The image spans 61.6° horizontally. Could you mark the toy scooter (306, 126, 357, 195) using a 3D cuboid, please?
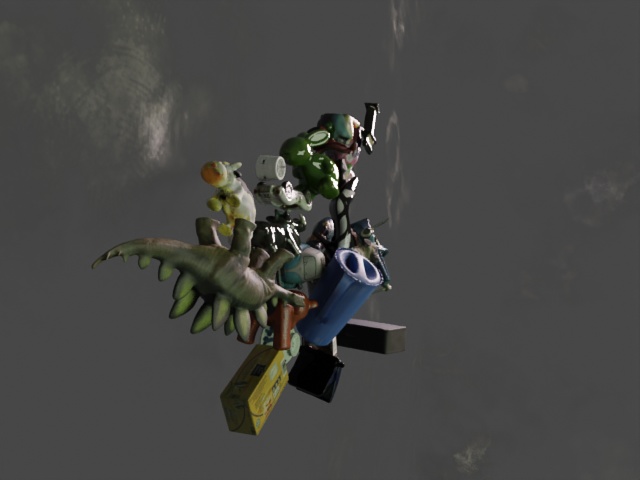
[{"bbox_3d":[0.034,-0.206,1.406,0.075,0.135,0.183,-50,139,-61],"label":"toy scooter"}]

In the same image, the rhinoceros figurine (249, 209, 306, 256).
[{"bbox_3d":[-0.093,-0.011,1.177,0.190,0.073,0.112,-12,83,-61],"label":"rhinoceros figurine"}]

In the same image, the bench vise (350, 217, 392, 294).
[{"bbox_3d":[0.179,0.053,1.776,0.223,0.129,0.240,106,-37,-66],"label":"bench vise"}]

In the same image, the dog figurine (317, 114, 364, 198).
[{"bbox_3d":[0.051,-0.225,1.496,0.191,0.109,0.219,13,83,-70],"label":"dog figurine"}]

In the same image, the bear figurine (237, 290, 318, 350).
[{"bbox_3d":[-0.085,0.168,1.168,0.195,0.120,0.132,39,60,-72],"label":"bear figurine"}]

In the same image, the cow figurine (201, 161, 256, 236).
[{"bbox_3d":[-0.163,-0.090,0.987,0.098,0.068,0.167,-75,160,-43],"label":"cow figurine"}]

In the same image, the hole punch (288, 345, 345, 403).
[{"bbox_3d":[-0.008,0.345,1.378,0.116,0.142,0.092,-61,148,-24],"label":"hole punch"}]

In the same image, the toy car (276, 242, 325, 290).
[{"bbox_3d":[-0.039,0.061,1.291,0.161,0.103,0.109,-18,110,-66],"label":"toy car"}]

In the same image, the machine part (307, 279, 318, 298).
[{"bbox_3d":[0.010,0.174,1.468,0.079,0.079,0.242,-51,140,-58],"label":"machine part"}]

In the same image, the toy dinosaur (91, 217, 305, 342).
[{"bbox_3d":[-0.167,0.061,0.908,0.470,0.105,0.198,33,58,-48],"label":"toy dinosaur"}]

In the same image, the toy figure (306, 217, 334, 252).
[{"bbox_3d":[-0.002,-0.003,1.447,0.154,0.058,0.064,-55,137,-47],"label":"toy figure"}]

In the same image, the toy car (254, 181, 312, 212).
[{"bbox_3d":[-0.078,-0.095,1.202,0.201,0.074,0.056,7,85,-70],"label":"toy car"}]

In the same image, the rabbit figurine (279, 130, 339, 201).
[{"bbox_3d":[-0.024,-0.192,1.284,0.170,0.121,0.159,42,59,-46],"label":"rabbit figurine"}]

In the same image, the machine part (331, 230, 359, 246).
[{"bbox_3d":[0.074,0.049,1.659,0.179,0.056,0.179,2,90,-71],"label":"machine part"}]

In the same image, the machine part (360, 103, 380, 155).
[{"bbox_3d":[0.139,-0.315,1.509,0.084,0.039,0.139,31,65,-63],"label":"machine part"}]

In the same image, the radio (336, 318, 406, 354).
[{"bbox_3d":[0.128,0.273,1.549,0.131,0.230,0.073,8,87,-52],"label":"radio"}]

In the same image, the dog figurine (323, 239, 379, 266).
[{"bbox_3d":[0.087,0.037,1.516,0.190,0.121,0.172,-55,146,-38],"label":"dog figurine"}]

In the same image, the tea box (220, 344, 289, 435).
[{"bbox_3d":[-0.132,0.306,1.117,0.170,0.068,0.098,-51,138,-56],"label":"tea box"}]

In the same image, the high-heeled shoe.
[{"bbox_3d":[0.082,-0.046,1.420,0.249,0.145,0.086,-56,-172,-23],"label":"high-heeled shoe"}]
